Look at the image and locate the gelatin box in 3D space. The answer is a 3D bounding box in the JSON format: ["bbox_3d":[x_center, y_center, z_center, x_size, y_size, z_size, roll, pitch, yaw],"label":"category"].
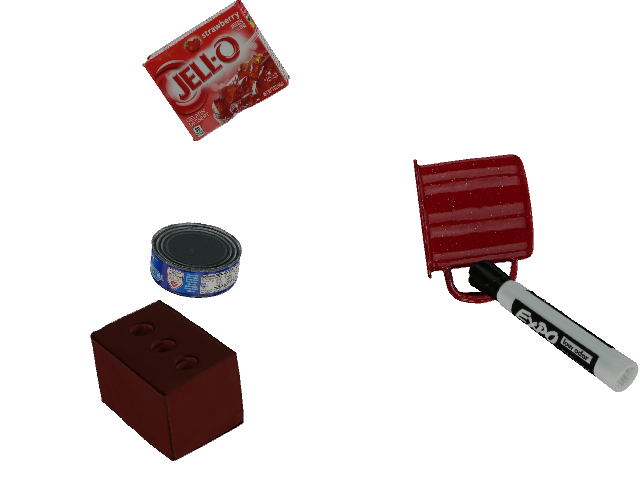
[{"bbox_3d":[-0.080,-0.130,0.821,0.089,0.073,0.030,-29,19,12],"label":"gelatin box"}]

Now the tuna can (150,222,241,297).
[{"bbox_3d":[-0.120,0.019,1.021,0.086,0.034,0.086,8,30,-5],"label":"tuna can"}]

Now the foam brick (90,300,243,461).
[{"bbox_3d":[-0.090,0.081,0.624,0.052,0.051,0.078,-26,39,-36],"label":"foam brick"}]

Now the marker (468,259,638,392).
[{"bbox_3d":[0.127,0.045,0.604,0.020,0.020,0.121,0,28,-40],"label":"marker"}]

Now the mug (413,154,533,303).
[{"bbox_3d":[0.119,-0.010,0.817,0.081,0.117,0.093,-7,-16,5],"label":"mug"}]
